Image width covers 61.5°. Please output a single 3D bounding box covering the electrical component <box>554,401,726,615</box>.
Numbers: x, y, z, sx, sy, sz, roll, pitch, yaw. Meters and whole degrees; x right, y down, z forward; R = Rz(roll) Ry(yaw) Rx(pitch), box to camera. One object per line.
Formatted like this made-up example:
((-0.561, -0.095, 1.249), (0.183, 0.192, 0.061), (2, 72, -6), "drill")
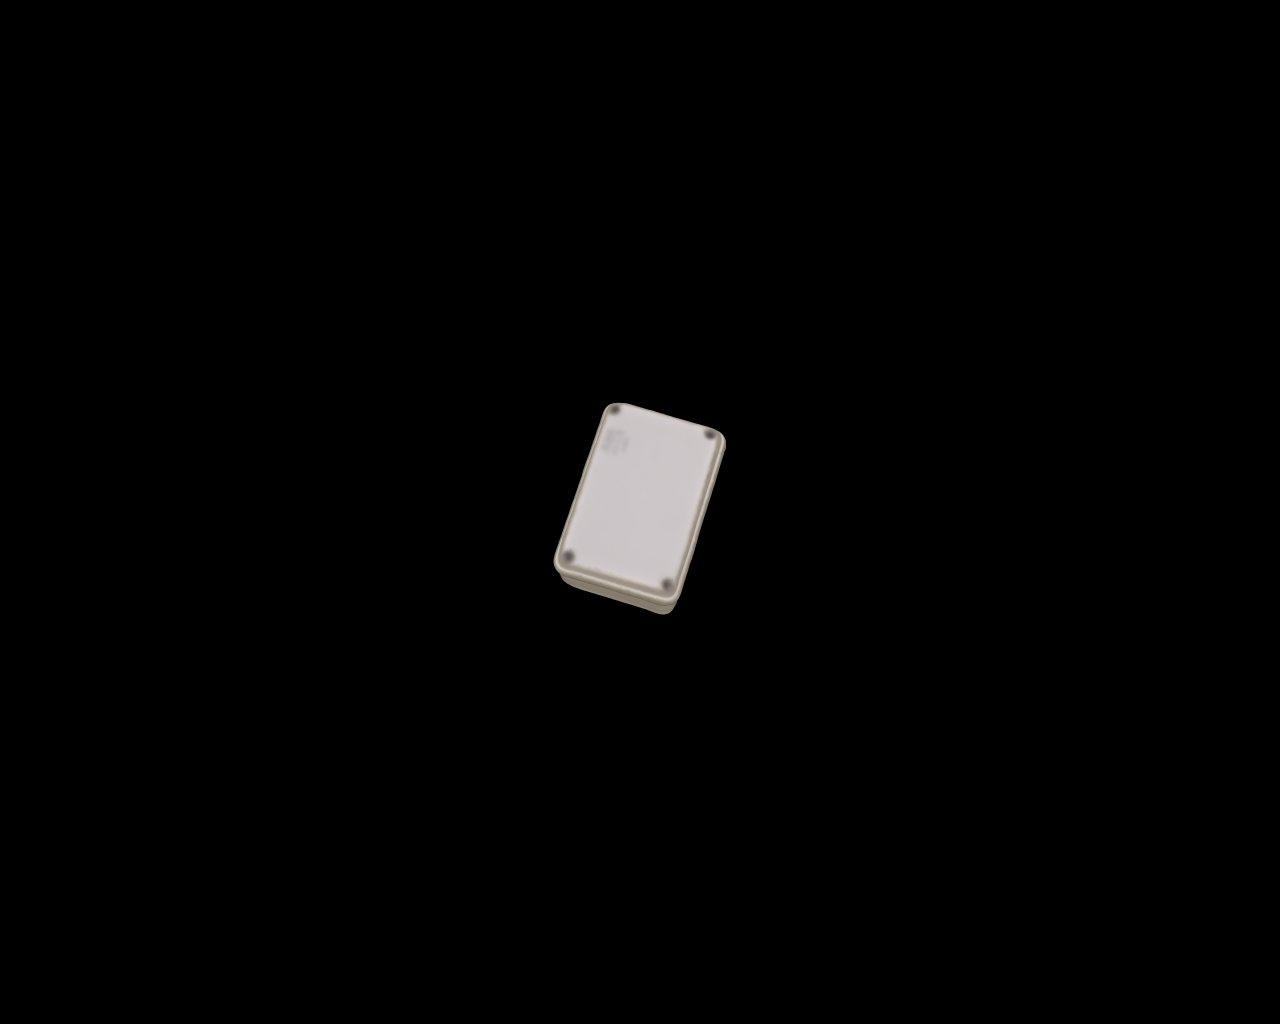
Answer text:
((0.001, -0.003, 0.650), (0.078, 0.113, 0.057), (17, -15, 5), "electrical component")
